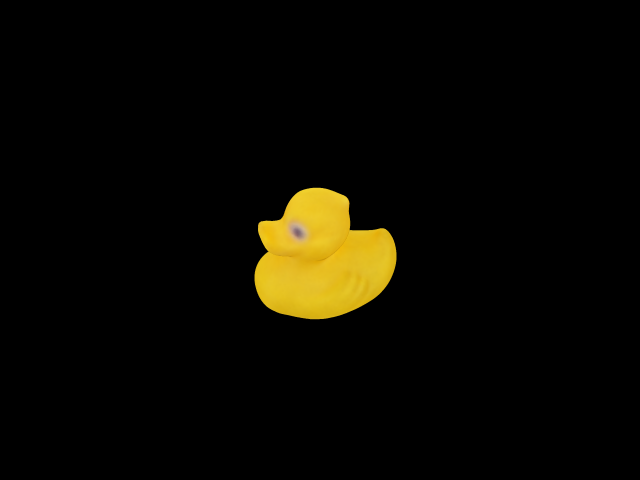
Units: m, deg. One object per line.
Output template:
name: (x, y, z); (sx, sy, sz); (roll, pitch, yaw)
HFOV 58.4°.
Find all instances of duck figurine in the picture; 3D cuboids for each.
duck figurine: (0.004, 0.001, 0.400); (0.104, 0.086, 0.077); (-9, 46, -8)
